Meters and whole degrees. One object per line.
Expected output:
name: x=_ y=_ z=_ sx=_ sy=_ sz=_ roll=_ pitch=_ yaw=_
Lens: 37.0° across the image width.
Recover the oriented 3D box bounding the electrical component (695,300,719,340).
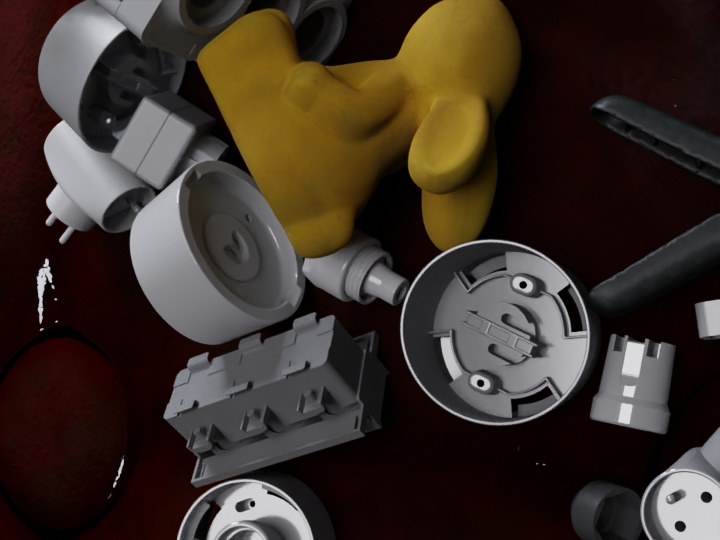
electrical component: x=0.208 y=0.040 z=0.523 sx=0.078 sy=0.058 sz=0.057 roll=-11 pitch=78 yaw=27

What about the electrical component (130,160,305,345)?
electrical component: x=-0.092 y=-0.006 z=0.661 sx=0.060 sy=0.108 sz=0.108 roll=-29 pitch=73 yaw=29

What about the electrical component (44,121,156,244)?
electrical component: x=-0.192 y=-0.054 z=0.751 sx=0.079 sy=0.044 sz=0.077 roll=-49 pitch=66 yaw=16

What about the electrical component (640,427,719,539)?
electrical component: x=0.179 y=0.102 z=0.522 sx=0.044 sy=0.077 sz=0.079 roll=43 pitch=105 yaw=24

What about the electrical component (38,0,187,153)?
electrical component: x=-0.160 y=-0.129 z=0.710 sx=0.064 sy=0.099 sz=0.099 roll=36 pitch=103 yaw=32

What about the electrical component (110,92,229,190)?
electrical component: x=-0.111 y=-0.075 z=0.703 sx=0.077 sy=0.065 sz=0.047 roll=32 pitch=103 yaw=-3

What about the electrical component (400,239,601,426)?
electrical component: x=0.080 y=0.035 z=0.588 sx=0.099 sy=0.064 sz=0.099 roll=-2 pitch=85 yaw=28

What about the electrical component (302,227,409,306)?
electrical component: x=0.000 y=0.000 z=0.645 sx=0.062 sy=0.043 sz=0.043 roll=29 pitch=100 yaw=26

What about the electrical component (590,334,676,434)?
electrical component: x=0.145 y=0.060 z=0.566 sx=0.040 sy=0.040 sz=0.046 roll=9 pitch=84 yaw=29

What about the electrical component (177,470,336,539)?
electrical component: x=-0.064 y=0.174 z=0.668 sx=0.099 sy=0.064 sz=0.099 roll=-2 pitch=80 yaw=15

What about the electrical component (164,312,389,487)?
electrical component: x=-0.052 y=0.076 z=0.649 sx=0.121 sy=0.063 sz=0.078 roll=-21 pitch=35 yaw=25

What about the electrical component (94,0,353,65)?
electrical component: x=-0.073 y=-0.165 z=0.636 sx=0.062 sy=0.150 sz=0.089 roll=41 pitch=105 yaw=25
